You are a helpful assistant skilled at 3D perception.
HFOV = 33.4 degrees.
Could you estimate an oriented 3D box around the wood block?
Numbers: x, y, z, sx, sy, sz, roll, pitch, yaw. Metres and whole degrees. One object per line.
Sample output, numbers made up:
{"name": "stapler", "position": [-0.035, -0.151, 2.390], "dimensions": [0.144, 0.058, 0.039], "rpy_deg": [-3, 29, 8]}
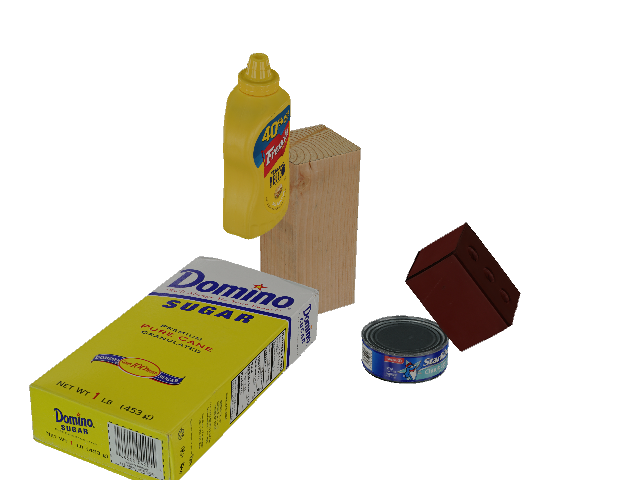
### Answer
{"name": "wood block", "position": [-0.015, -0.021, 1.275], "dimensions": [0.090, 0.206, 0.090], "rpy_deg": [-15, 32, -27]}

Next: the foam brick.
{"name": "foam brick", "position": [0.114, 0.038, 0.847], "dimensions": [0.051, 0.078, 0.053], "rpy_deg": [-32, 13, 30]}

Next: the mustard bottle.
{"name": "mustard bottle", "position": [-0.064, -0.102, 1.093], "dimensions": [0.058, 0.192, 0.096], "rpy_deg": [19, 39, 21]}

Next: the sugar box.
{"name": "sugar box", "position": [-0.080, 0.070, 0.636], "dimensions": [0.093, 0.048, 0.176], "rpy_deg": [16, 32, 21]}

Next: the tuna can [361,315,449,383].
{"name": "tuna can", "position": [0.082, 0.106, 1.044], "dimensions": [0.086, 0.034, 0.086], "rpy_deg": [0, 21, 0]}
